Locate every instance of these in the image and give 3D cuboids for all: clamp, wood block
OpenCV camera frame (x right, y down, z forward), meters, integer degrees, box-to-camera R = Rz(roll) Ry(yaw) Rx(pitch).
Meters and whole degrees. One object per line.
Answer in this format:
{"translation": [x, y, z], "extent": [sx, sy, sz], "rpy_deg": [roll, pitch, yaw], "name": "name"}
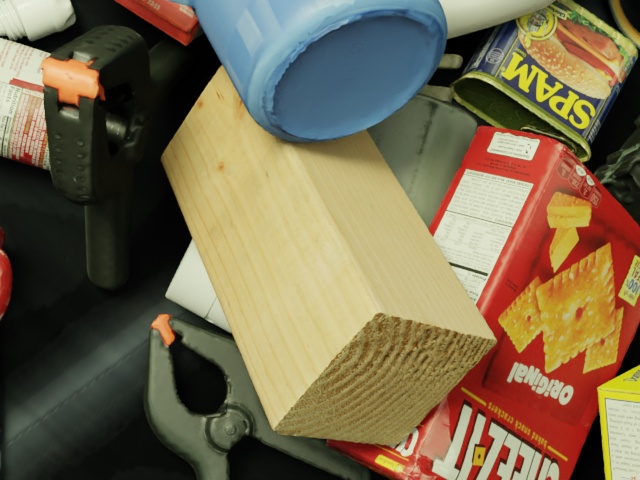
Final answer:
{"translation": [-0.062, 0.127, 0.662], "extent": [0.120, 0.039, 0.171], "rpy_deg": [-42, 91, -17], "name": "clamp"}
{"translation": [-0.004, 0.001, 0.587], "extent": [0.090, 0.206, 0.090], "rpy_deg": [14, 125, -40], "name": "wood block"}
{"translation": [-0.110, -0.069, 0.587], "extent": [0.036, 0.210, 0.164], "rpy_deg": [15, 76, 3], "name": "clamp"}

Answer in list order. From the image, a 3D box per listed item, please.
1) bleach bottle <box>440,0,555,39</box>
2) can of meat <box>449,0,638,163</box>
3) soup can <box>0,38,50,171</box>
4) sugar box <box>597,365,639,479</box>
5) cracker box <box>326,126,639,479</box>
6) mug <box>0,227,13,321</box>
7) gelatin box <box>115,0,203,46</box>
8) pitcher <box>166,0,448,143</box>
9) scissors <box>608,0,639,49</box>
{"translation": [0.101, -0.173, 0.670], "extent": [0.251, 0.068, 0.102], "rpy_deg": [-9, 70, 0], "name": "bleach bottle"}
{"translation": [0.152, -0.112, 0.717], "extent": [0.102, 0.057, 0.084], "rpy_deg": [32, 78, -9], "name": "can of meat"}
{"translation": [-0.182, -0.082, 0.633], "extent": [0.102, 0.068, 0.068], "rpy_deg": [16, 83, -11], "name": "soup can"}
{"translation": [0.225, 0.170, 0.691], "extent": [0.093, 0.048, 0.176], "rpy_deg": [-13, 102, -45], "name": "sugar box"}
{"translation": [0.118, 0.064, 0.653], "extent": [0.164, 0.072, 0.213], "rpy_deg": [36, 76, -43], "name": "cracker box"}
{"translation": [-0.220, 0.021, 0.600], "extent": [0.117, 0.093, 0.081], "rpy_deg": [9, 76, 30], "name": "mug"}
{"translation": [-0.099, -0.152, 0.644], "extent": [0.073, 0.089, 0.030], "rpy_deg": [33, 102, -9], "name": "gelatin box"}
{"translation": [-0.039, -0.171, 0.571], "extent": [0.149, 0.144, 0.243], "rpy_deg": [-36, 60, 19], "name": "pitcher"}
{"translation": [0.286, -0.121, 0.738], "extent": [0.201, 0.096, 0.016], "rpy_deg": [43, 45, -5], "name": "scissors"}
